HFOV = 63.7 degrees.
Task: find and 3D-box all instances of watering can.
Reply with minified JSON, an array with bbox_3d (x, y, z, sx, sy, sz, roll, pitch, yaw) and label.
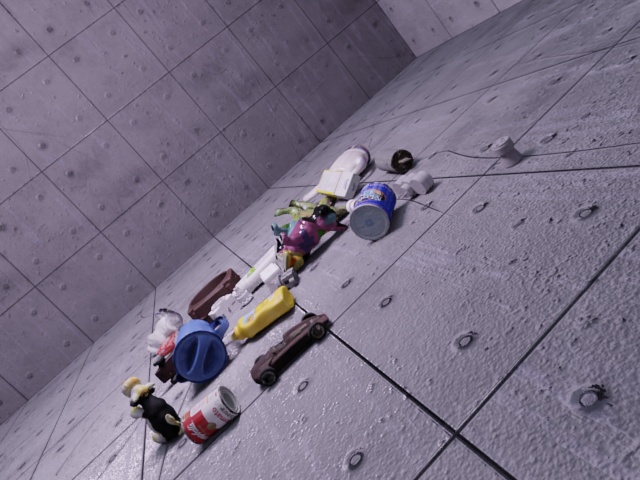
[{"bbox_3d":[0.074,-0.261,2.038,0.344,0.103,0.229,-20,27,51],"label":"watering can"}]

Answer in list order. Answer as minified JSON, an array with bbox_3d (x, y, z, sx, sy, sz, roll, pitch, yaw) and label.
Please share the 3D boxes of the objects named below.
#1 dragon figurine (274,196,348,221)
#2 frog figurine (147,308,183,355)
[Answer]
[{"bbox_3d":[0.005,-0.089,1.771,0.242,0.120,0.416,2,26,42],"label":"dragon figurine"},{"bbox_3d":[-0.580,0.349,1.932,0.136,0.121,0.162,-18,61,37],"label":"frog figurine"}]
